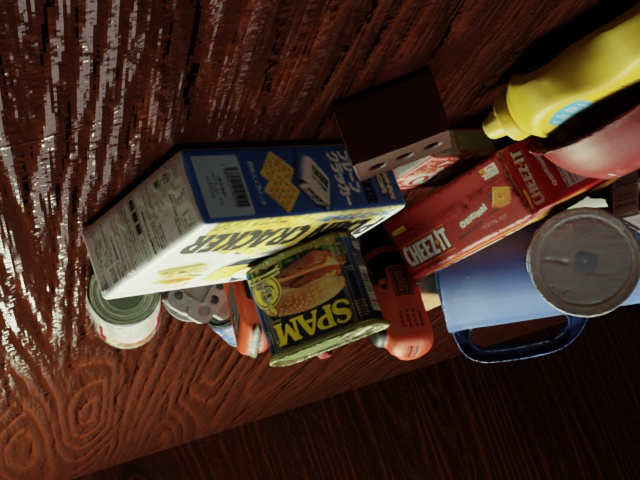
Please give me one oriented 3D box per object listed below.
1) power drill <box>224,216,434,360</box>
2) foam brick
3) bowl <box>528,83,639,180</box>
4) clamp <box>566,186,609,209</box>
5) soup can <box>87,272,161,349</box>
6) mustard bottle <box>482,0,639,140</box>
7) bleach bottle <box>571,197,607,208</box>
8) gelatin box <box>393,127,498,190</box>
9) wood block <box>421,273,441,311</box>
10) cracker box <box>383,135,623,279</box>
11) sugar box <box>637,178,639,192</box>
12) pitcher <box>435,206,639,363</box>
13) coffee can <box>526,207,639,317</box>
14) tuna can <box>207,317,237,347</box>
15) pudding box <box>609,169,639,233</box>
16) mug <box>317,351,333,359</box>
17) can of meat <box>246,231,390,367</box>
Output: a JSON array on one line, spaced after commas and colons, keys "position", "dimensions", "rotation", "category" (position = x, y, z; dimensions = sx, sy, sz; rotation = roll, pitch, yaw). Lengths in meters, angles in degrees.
[{"position": [0.004, 0.039, 1.030], "dimensions": [0.187, 0.184, 0.057], "rotation": [-5, 138, -12], "category": "power drill"}, {"position": [0.055, -0.085, 0.801], "dimensions": [0.078, 0.051, 0.053], "rotation": [-20, 167, 5], "category": "foam brick"}, {"position": [0.252, -0.098, 0.869], "dimensions": [0.162, 0.055, 0.162], "rotation": [-35, -170, 7], "category": "bowl"}, {"position": [0.303, -0.062, 1.200], "dimensions": [0.120, 0.039, 0.171], "rotation": [-1, 142, 6], "category": "clamp"}, {"position": [-0.185, 0.061, 1.017], "dimensions": [0.068, 0.068, 0.102], "rotation": [-16, 166, -13], "category": "soup can"}, {"position": [0.205, -0.128, 0.823], "dimensions": [0.192, 0.058, 0.096], "rotation": [-30, 176, 38], "category": "mustard bottle"}, {"position": [0.280, -0.027, 1.336], "dimensions": [0.251, 0.068, 0.102], "rotation": [-23, 165, 26], "category": "bleach bottle"}, {"position": [0.105, -0.072, 0.969], "dimensions": [0.089, 0.030, 0.073], "rotation": [-7, 162, -41], "category": "gelatin box"}, {"position": [0.076, 0.040, 1.252], "dimensions": [0.090, 0.091, 0.205], "rotation": [-25, 165, 23], "category": "wood block"}, {"position": [0.191, -0.047, 1.022], "dimensions": [0.213, 0.072, 0.164], "rotation": [-24, 173, -42], "category": "cracker box"}, {"position": [0.381, -0.085, 1.034], "dimensions": [0.176, 0.048, 0.093], "rotation": [-50, 139, -14], "category": "sugar box"}, {"position": [0.252, 0.037, 1.195], "dimensions": [0.243, 0.145, 0.149], "rotation": [-6, 140, 10], "category": "pitcher"}, {"position": [0.257, 0.021, 1.056], "dimensions": [0.103, 0.103, 0.140], "rotation": [-21, 176, 9], "category": "coffee can"}, {"position": [-0.076, 0.065, 1.093], "dimensions": [0.086, 0.086, 0.033], "rotation": [-27, 124, 29], "category": "tuna can"}, {"position": [0.337, -0.064, 1.100], "dimensions": [0.089, 0.113, 0.039], "rotation": [21, 158, -38], "category": "pudding box"}, {"position": [-0.011, 0.084, 1.262], "dimensions": [0.093, 0.117, 0.081], "rotation": [-17, 162, 12], "category": "mug"}, {"position": [-0.004, 0.049, 0.888], "dimensions": [0.102, 0.084, 0.057], "rotation": [-23, 167, 17], "category": "can of meat"}]
